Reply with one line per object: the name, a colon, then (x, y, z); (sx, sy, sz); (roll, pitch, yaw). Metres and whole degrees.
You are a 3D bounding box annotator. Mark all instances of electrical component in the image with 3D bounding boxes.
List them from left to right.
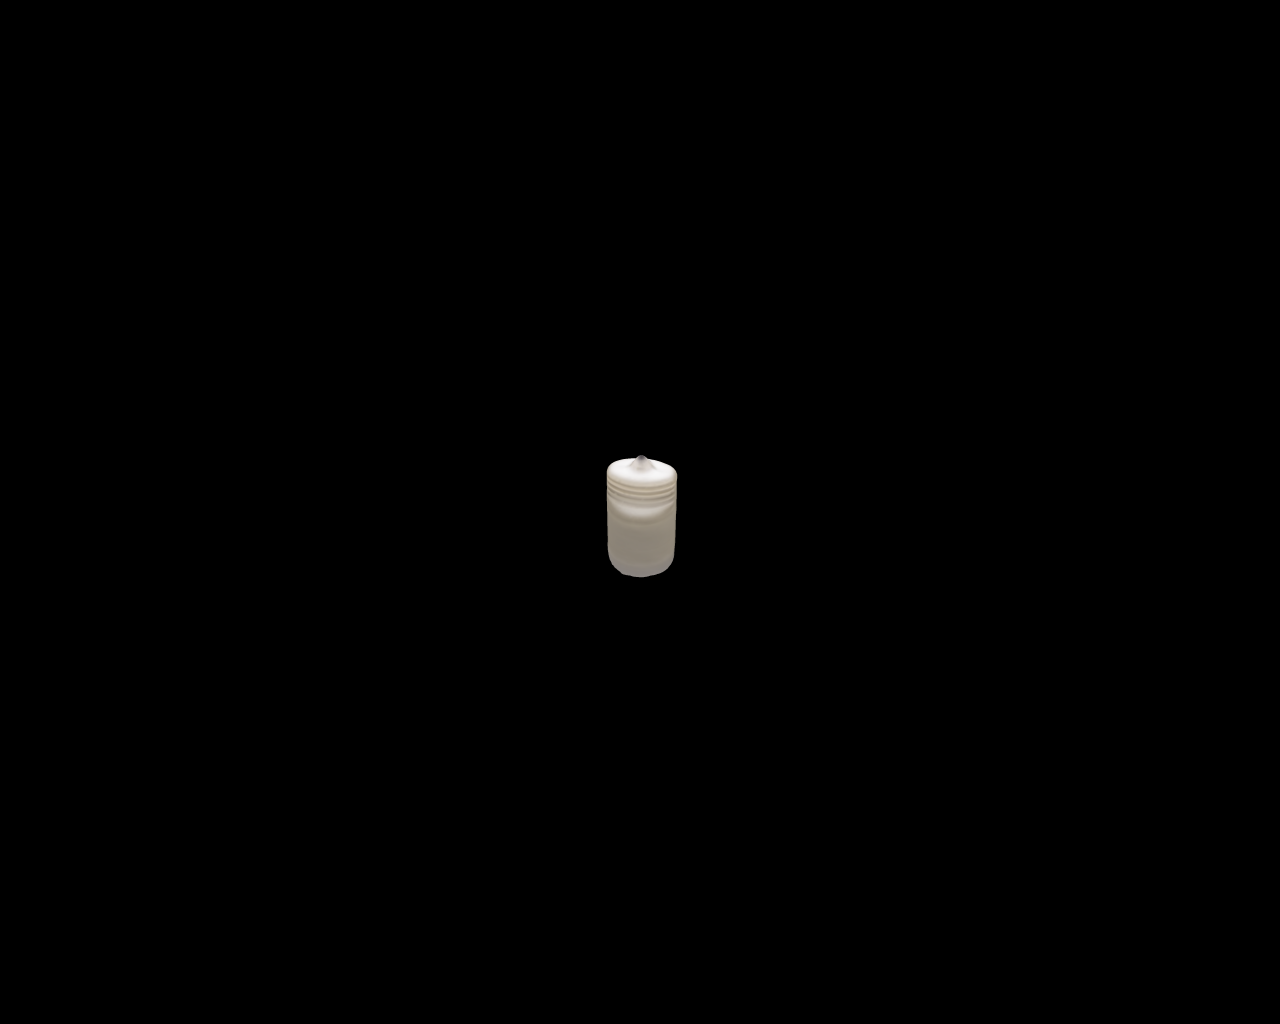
electrical component: (0.001, -0.003, 0.650); (0.043, 0.080, 0.043); (0, 40, 0)
